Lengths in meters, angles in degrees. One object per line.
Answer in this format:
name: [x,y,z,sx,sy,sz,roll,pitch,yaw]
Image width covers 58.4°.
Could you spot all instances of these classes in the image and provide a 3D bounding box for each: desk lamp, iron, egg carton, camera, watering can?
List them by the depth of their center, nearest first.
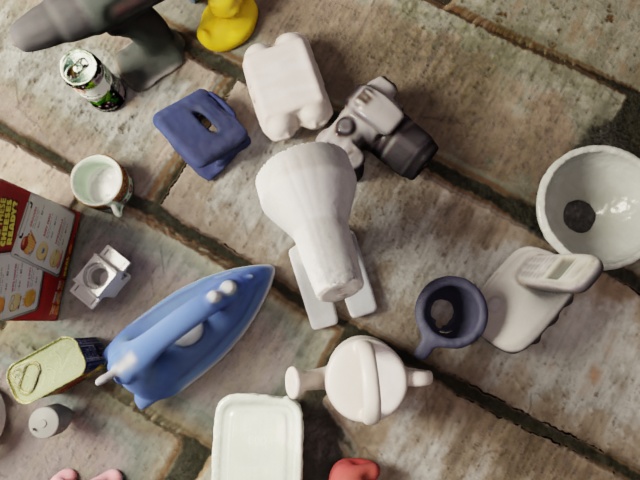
watering can: [0.048,0.173,0.700,0.173,0.194,0.101,-24,82,-1]
desk lamp: [0.007,0.003,0.716,0.118,0.213,0.203,-18,82,0]
iron: [-0.170,0.108,0.744,0.258,0.141,0.118,-39,82,-3]
camera: [0.084,-0.137,0.789,0.136,0.101,0.143,40,85,7]
egg carton: [-0.049,-0.220,0.821,0.107,0.069,0.150,-20,82,-1]

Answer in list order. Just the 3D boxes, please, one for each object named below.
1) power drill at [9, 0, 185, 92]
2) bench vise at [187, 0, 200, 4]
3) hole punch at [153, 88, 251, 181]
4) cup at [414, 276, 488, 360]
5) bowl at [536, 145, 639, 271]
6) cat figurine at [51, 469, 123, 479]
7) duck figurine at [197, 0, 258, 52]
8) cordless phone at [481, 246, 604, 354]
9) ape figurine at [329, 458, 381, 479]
power drill: [-0.266,-0.285,0.769,0.229,0.208,0.075,-37,82,-3]
bench vise: [-0.219,-0.447,0.783,0.207,0.220,0.121,24,84,5]
hole punch: [-0.164,-0.156,0.806,0.101,0.091,0.108,-45,83,-4]
cup: [0.159,0.107,0.756,0.091,0.095,0.118,35,85,7]
bowl: [0.368,-0.040,0.778,0.167,0.075,0.167,0,82,2]
cat figurine: [-0.304,0.338,0.729,0.127,0.118,0.067,-4,82,2]
duck figurine: [-0.140,-0.332,0.832,0.077,0.086,0.104,43,86,7]
cordless phone: [0.266,0.072,0.711,0.094,0.185,0.148,38,85,7]
ape figurine: [0.047,0.319,0.732,0.078,0.092,0.076,-45,83,-4]
